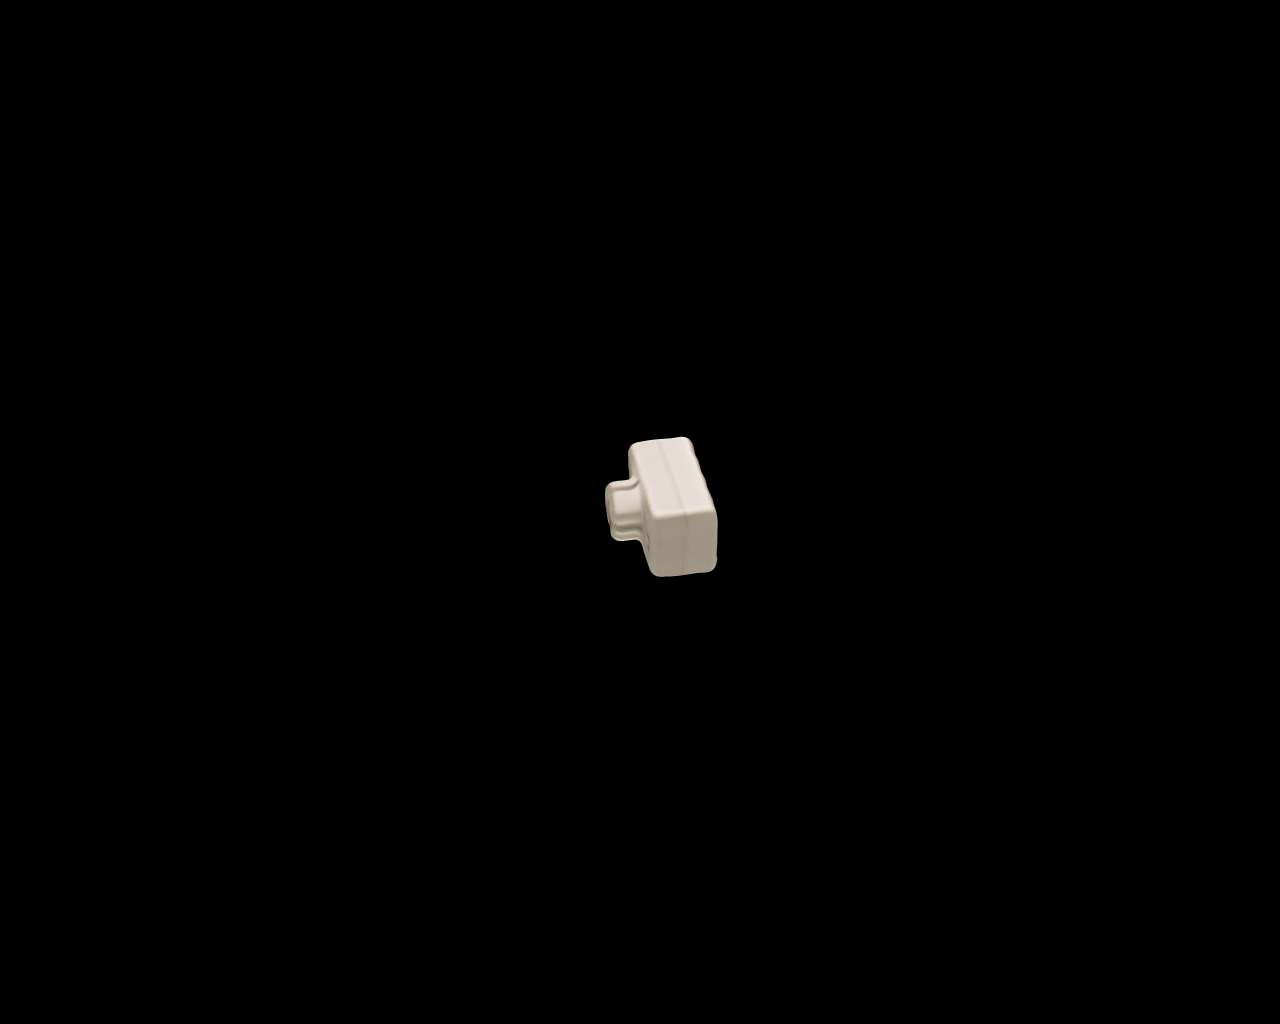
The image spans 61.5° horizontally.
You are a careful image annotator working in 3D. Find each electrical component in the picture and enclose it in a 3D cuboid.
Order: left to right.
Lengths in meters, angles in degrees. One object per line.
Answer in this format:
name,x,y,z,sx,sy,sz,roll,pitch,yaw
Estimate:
electrical component,0.001,-0.003,0.650,0.076,0.047,0.083,-6,37,-7
